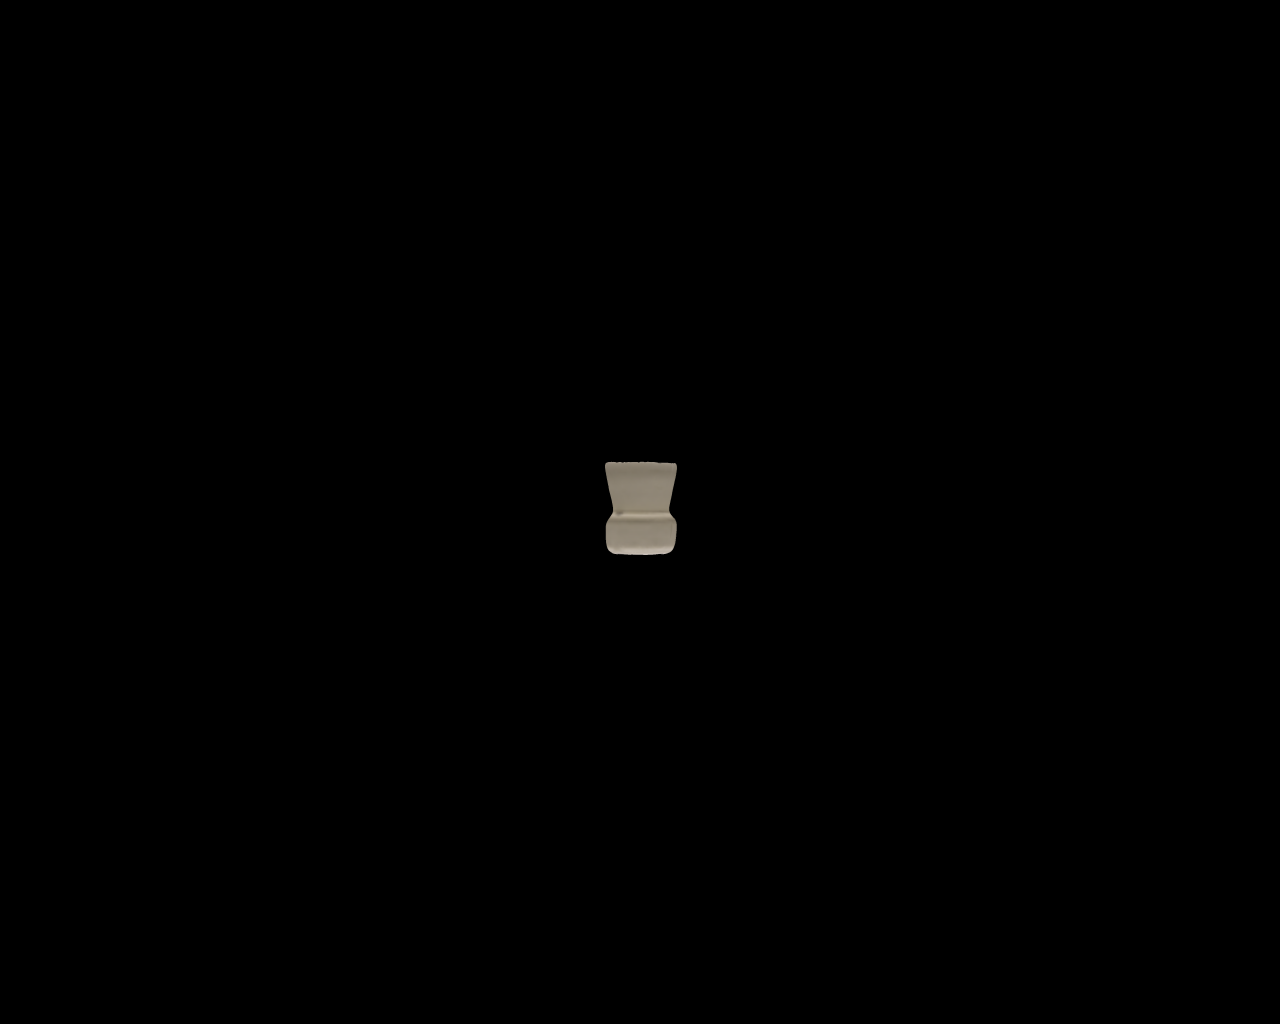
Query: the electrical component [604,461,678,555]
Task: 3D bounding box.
[{"bbox_3d":[0.001,-0.003,0.650,0.045,0.055,0.045,0,0,0],"label":"electrical component"}]
